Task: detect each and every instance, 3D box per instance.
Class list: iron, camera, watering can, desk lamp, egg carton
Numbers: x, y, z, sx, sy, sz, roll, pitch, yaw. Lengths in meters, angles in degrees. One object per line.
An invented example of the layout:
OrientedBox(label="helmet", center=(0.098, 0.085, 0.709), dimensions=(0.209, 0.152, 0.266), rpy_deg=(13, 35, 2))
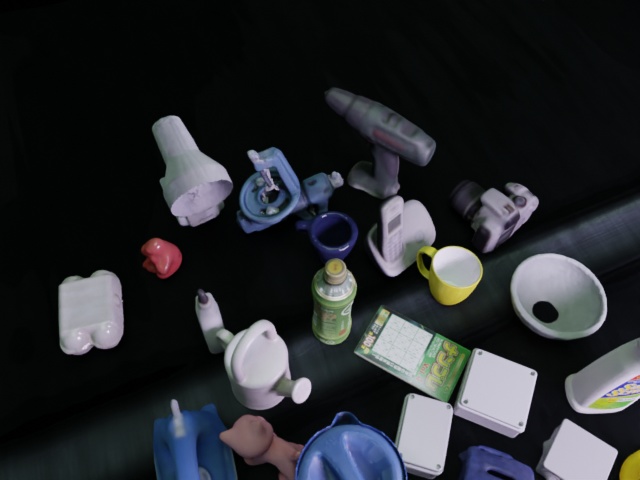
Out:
OrientedBox(label="iron", center=(-0.177, 0.357, 0.816), dimensions=(0.119, 0.141, 0.258), rpy_deg=(-15, 59, -10))
OrientedBox(label="camera", center=(0.333, -0.071, 1.125), dimensions=(0.143, 0.101, 0.136), rpy_deg=(-35, 65, -21))
OrientedBox(label="watering can", center=(-0.091, 0.191, 0.893), dimensions=(0.172, 0.194, 0.101), rpy_deg=(13, 58, 7))
OrientedBox(label="desk lamp", center=(-0.247, -0.115, 1.072), dimensions=(0.118, 0.213, 0.203), rpy_deg=(-25, 61, -16))
OrientedBox(label="egg carton", center=(-0.399, 0.125, 1.001), dimensions=(0.107, 0.069, 0.150), rpy_deg=(-13, 59, -9))

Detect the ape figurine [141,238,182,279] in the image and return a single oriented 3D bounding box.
OrientedBox(label="ape figurine", center=(-0.296, 0.026, 1.053), dimensions=(0.076, 0.092, 0.077), rpy_deg=(-15, 59, -11))

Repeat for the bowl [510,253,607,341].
OrientedBox(label="bowl", center=(0.415, 0.112, 1.026), dimensions=(0.167, 0.075, 0.167), rpy_deg=(1, 57, -1))

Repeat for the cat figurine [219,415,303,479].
OrientedBox(label="cat figurine", center=(-0.082, 0.308, 0.864), dimensions=(0.127, 0.118, 0.067), rpy_deg=(20, 59, 11))

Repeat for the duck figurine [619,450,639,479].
OrientedBox(label="duck figurine", center=(0.510, 0.356, 0.866), dimensions=(0.077, 0.086, 0.105), rpy_deg=(37, 64, 20))

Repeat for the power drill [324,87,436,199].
OrientedBox(label="power drill", center=(0.108, -0.183, 1.127), dimensions=(0.229, 0.208, 0.076), rpy_deg=(24, 60, 13))

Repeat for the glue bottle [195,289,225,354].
OrientedBox(label="glue bottle", center=(-0.183, 0.123, 0.946), dimensions=(0.037, 0.173, 0.078), rpy_deg=(-18, 59, -12))

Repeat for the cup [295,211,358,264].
OrientedBox(label="cup", center=(0.010, 0.004, 1.073), dimensions=(0.117, 0.095, 0.092), rpy_deg=(13, 58, 7))

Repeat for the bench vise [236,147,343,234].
OrientedBox(label="bench vise", center=(-0.065, -0.113, 1.071), dimensions=(0.208, 0.220, 0.121), rpy_deg=(-31, 63, -19))

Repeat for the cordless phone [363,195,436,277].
OrientedBox(label="cordless phone", center=(0.152, -0.031, 1.045), dimensions=(0.094, 0.185, 0.148), rpy_deg=(40, 65, 22))

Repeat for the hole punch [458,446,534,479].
OrientedBox(label="hole punch", center=(0.260, 0.362, 0.853), dimensions=(0.108, 0.091, 0.101), rpy_deg=(18, 59, 10))
